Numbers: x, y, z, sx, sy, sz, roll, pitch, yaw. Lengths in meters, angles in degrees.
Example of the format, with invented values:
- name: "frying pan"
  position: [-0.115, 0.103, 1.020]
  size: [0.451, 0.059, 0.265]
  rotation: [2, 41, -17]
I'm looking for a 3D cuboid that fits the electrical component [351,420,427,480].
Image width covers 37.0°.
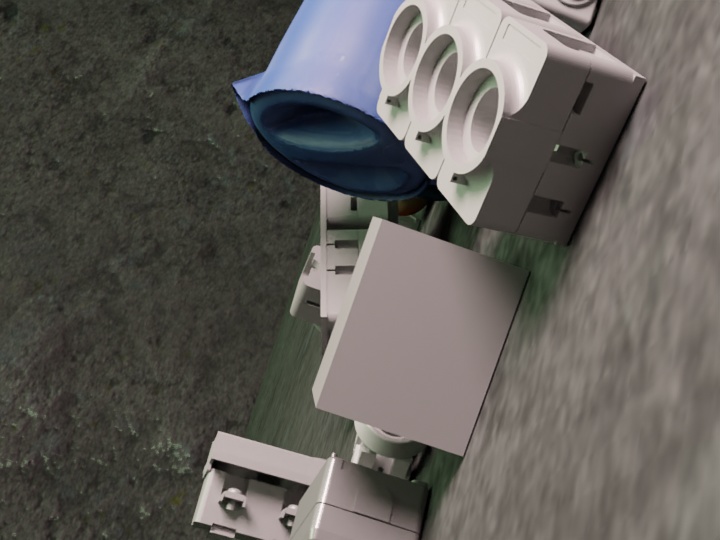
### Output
- name: "electrical component"
  position: [0.018, 0.105, 0.670]
  size: [0.055, 0.048, 0.066]
  rotation: [105, 179, -46]

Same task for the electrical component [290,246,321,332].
- name: "electrical component"
  position: [-0.012, 0.026, 0.970]
  size: [0.055, 0.089, 0.050]
  rotation: [116, 171, -47]

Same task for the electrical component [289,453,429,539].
- name: "electrical component"
  position: [-0.007, 0.160, 0.632]
  size: [0.096, 0.062, 0.061]
  rotation: [118, 170, -55]

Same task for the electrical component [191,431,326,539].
- name: "electrical component"
  position: [-0.046, 0.157, 0.713]
  size: [0.078, 0.121, 0.063]
  rotation: [124, 161, -68]

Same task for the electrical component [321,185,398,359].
- name: "electrical component"
  position: [0.000, 0.000, 0.845]
  size: [0.105, 0.060, 0.186]
  rotation: [91, 178, -47]

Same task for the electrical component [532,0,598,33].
- name: "electrical component"
  position: [0.116, -0.180, 0.652]
  size: [0.100, 0.048, 0.099]
  rotation: [147, 142, -80]

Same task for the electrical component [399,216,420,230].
- name: "electrical component"
  position: [0.005, -0.018, 1.101]
  size: [0.186, 0.060, 0.105]
  rotation: [-120, 49, -82]

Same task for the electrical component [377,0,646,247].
- name: "electrical component"
  position: [0.064, -0.090, 0.546]
  size: [0.089, 0.062, 0.150]
  rotation: [-68, 26, 23]

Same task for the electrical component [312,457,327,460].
- name: "electrical component"
  position: [-0.046, 0.210, 0.912]
  size: [0.079, 0.044, 0.077]
  rotation: [117, 170, -53]
